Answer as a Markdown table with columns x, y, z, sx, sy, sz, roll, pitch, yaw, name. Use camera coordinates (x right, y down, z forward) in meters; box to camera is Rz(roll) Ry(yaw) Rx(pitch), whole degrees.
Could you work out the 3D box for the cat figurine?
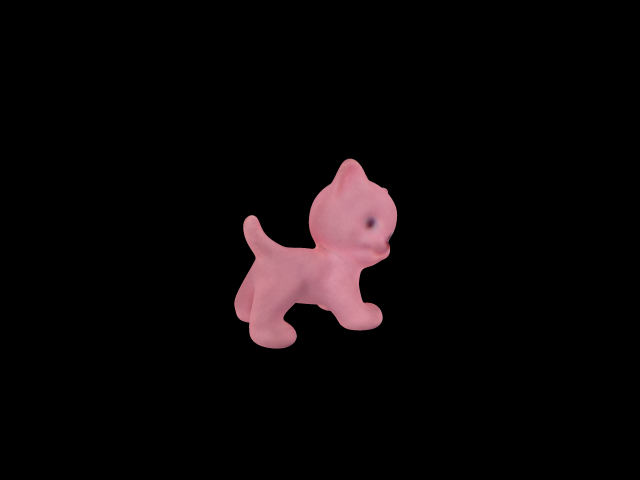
| x | y | z | sx | sy | sz | roll | pitch | yaw | name |
| --- | --- | --- | --- | --- | --- | --- | --- | --- | --- |
| 0.004 | 0.001 | 0.400 | 0.128 | 0.118 | 0.067 | -8 | 18 | -26 | cat figurine |
